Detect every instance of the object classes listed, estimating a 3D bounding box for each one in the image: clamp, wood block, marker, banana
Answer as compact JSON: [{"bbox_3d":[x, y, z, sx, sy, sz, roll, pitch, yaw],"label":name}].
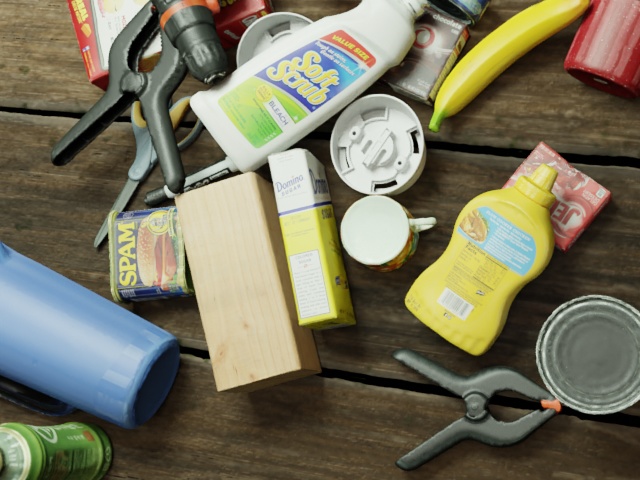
[{"bbox_3d":[-0.181,-0.152,1.116,0.165,0.036,0.210,21,88,23],"label":"clamp"},{"bbox_3d":[-0.073,0.046,1.101,0.090,0.090,0.206,-17,77,12],"label":"wood block"},{"bbox_3d":[-0.139,-0.065,1.173,0.121,0.020,0.020,-22,77,11],"label":"marker"},{"bbox_3d":[0.148,0.155,1.051,0.171,0.039,0.120,-12,84,10],"label":"clamp"},{"bbox_3d":[0.184,-0.184,1.071,0.198,0.037,0.069,-42,34,21],"label":"banana"}]

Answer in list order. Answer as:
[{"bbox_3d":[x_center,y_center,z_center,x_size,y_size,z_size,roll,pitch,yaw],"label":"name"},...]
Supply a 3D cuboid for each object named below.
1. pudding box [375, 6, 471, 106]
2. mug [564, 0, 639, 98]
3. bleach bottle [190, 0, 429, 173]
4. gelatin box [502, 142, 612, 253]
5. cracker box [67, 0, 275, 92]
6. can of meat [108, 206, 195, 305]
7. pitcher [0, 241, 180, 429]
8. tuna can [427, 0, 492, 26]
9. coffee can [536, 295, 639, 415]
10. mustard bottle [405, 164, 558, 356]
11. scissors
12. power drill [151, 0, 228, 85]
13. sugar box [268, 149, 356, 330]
[{"bbox_3d":[0.088,-0.203,1.120,0.114,0.039,0.090,28,89,17],"label":"pudding box"},{"bbox_3d":[0.300,-0.185,1.041,0.117,0.093,0.081,22,94,-19],"label":"mug"},{"bbox_3d":[-0.004,-0.178,1.082,0.251,0.068,0.102,-37,96,7],"label":"bleach bottle"},{"bbox_3d":[0.232,-0.042,1.060,0.089,0.030,0.073,41,94,18],"label":"gelatin box"},{"bbox_3d":[-0.171,-0.278,1.187,0.214,0.072,0.164,-20,78,11],"label":"cracker box"},{"bbox_3d":[-0.178,0.016,1.153,0.084,0.057,0.102,-6,80,12],"label":"can of meat"},{"bbox_3d":[-0.278,0.114,1.138,0.243,0.149,0.145,23,73,14],"label":"pitcher"},{"bbox_3d":[0.132,-0.255,1.091,0.086,0.086,0.034,33,93,17],"label":"tuna can"},{"bbox_3d":[0.253,0.107,0.974,0.103,0.140,0.103,-2,81,15],"label":"coffee can"},{"bbox_3d":[0.170,0.010,1.034,0.096,0.058,0.192,36,106,18],"label":"mustard bottle"},{"bbox_3d":[-0.211,-0.094,1.199,0.202,0.016,0.096,-45,72,5],"label":"scissors"},{"bbox_3d":[-0.080,-0.263,1.087,0.187,0.057,0.184,-24,74,-9],"label":"power drill"},{"bbox_3d":[-0.007,0.001,1.088,0.048,0.093,0.176,-11,79,12],"label":"sugar box"}]
